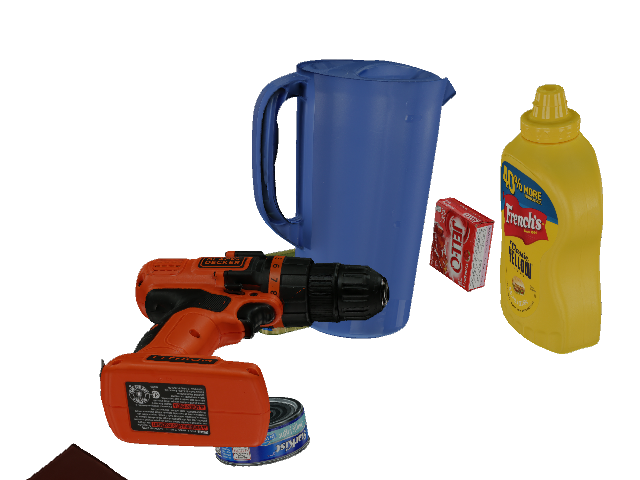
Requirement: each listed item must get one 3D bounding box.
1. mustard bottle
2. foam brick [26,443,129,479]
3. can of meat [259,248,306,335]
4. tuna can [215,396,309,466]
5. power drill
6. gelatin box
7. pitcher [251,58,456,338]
[{"bbox_3d":[0.166,-0.020,0.774,0.058,0.192,0.096,-13,28,-15],"label":"mustard bottle"},{"bbox_3d":[-0.094,0.135,0.451,0.078,0.051,0.052,24,45,31],"label":"foam brick"},{"bbox_3d":[-0.037,0.060,1.276,0.101,0.084,0.058,-11,19,-35],"label":"can of meat"},{"bbox_3d":[-0.054,0.170,0.955,0.086,0.034,0.086,-9,10,1],"label":"tuna can"},{"bbox_3d":[-0.053,0.064,0.709,0.184,0.057,0.187,-1,22,10],"label":"power drill"},{"bbox_3d":[0.163,0.004,1.245,0.030,0.089,0.073,-14,32,-30],"label":"gelatin box"},{"bbox_3d":[0.027,-0.040,0.960,0.149,0.243,0.144,10,17,19],"label":"pitcher"}]
